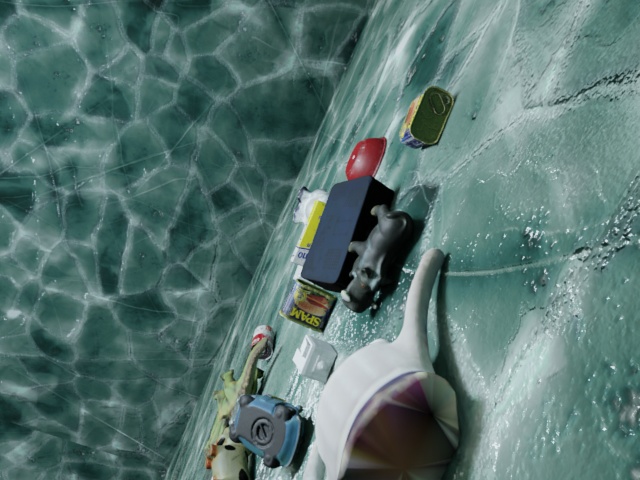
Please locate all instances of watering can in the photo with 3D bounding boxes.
[{"bbox_3d":[0.082,0.159,0.584,0.350,0.103,0.224,-59,10,-7],"label":"watering can"}]

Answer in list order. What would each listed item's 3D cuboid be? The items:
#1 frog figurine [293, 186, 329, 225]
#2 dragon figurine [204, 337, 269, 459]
[{"bbox_3d":[0.005,-0.077,1.527,0.161,0.121,0.138,28,86,44],"label":"frog figurine"},{"bbox_3d":[-0.246,0.481,1.467,0.248,0.122,0.402,-84,18,-55],"label":"dragon figurine"}]
